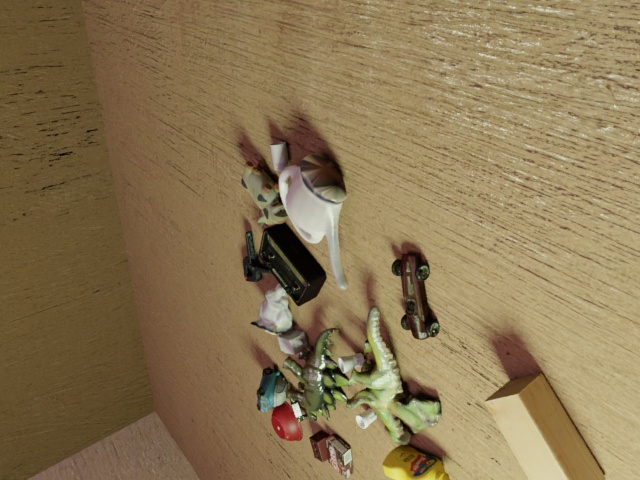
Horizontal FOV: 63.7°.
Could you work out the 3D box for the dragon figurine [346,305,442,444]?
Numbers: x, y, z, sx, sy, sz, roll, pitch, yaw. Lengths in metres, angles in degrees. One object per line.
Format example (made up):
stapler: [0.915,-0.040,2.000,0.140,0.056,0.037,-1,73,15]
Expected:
dragon figurine: [0.193,0.364,1.277,0.244,0.124,0.401,25,130,24]

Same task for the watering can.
watering can: [0.004,-0.064,1.278,0.352,0.105,0.219,55,143,23]

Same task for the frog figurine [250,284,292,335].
frog figurine: [-0.137,0.216,1.652,0.138,0.122,0.160,13,82,60]
